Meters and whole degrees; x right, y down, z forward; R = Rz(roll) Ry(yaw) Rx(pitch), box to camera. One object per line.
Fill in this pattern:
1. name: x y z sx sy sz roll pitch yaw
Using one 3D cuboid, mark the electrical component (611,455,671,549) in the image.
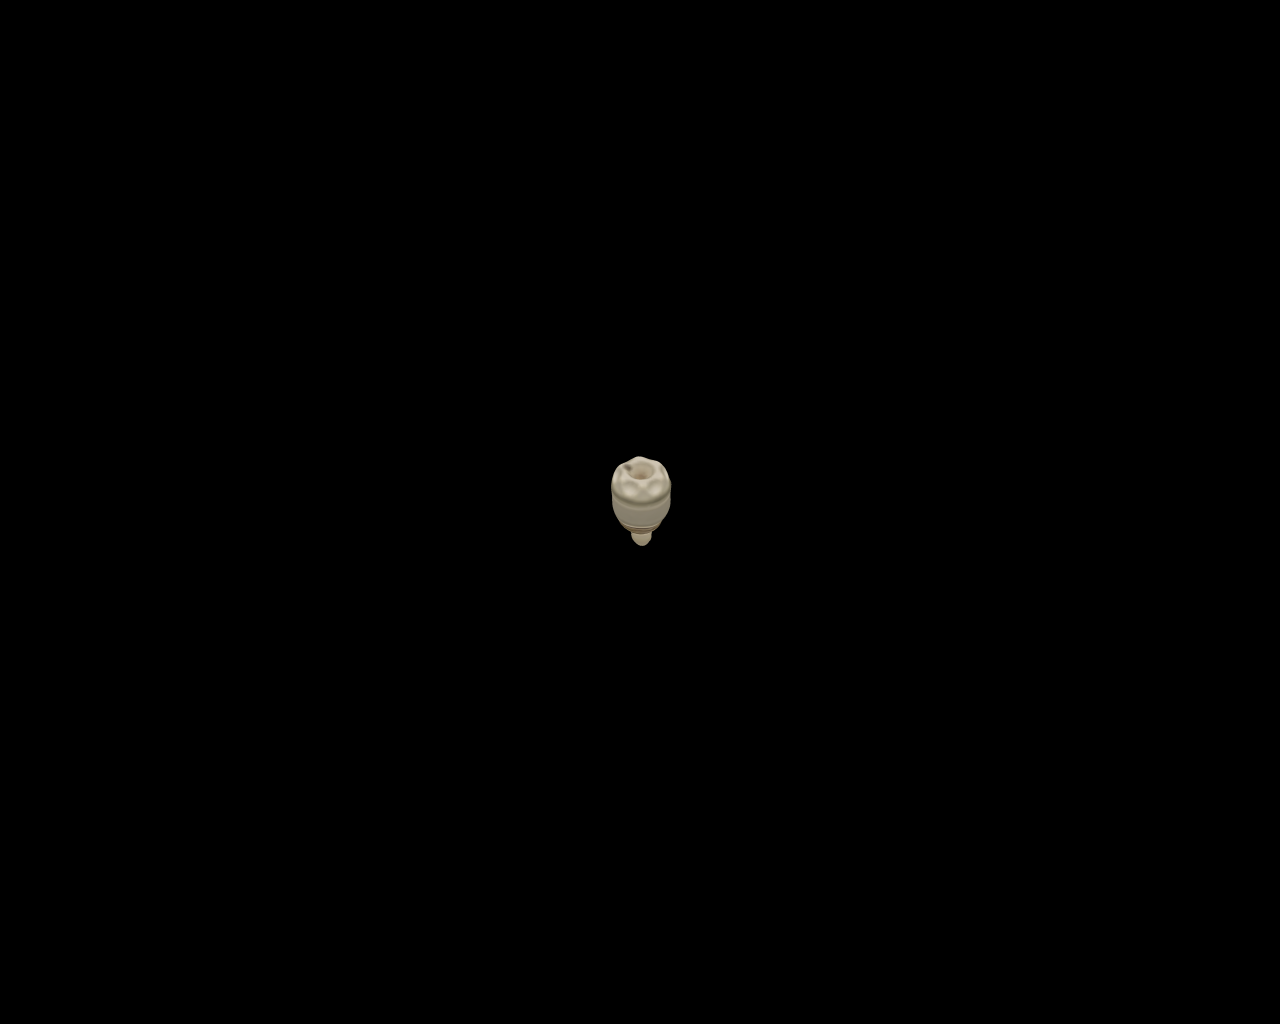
1. electrical component: 0.001 -0.003 0.650 0.035 0.061 0.035 0 43 0
